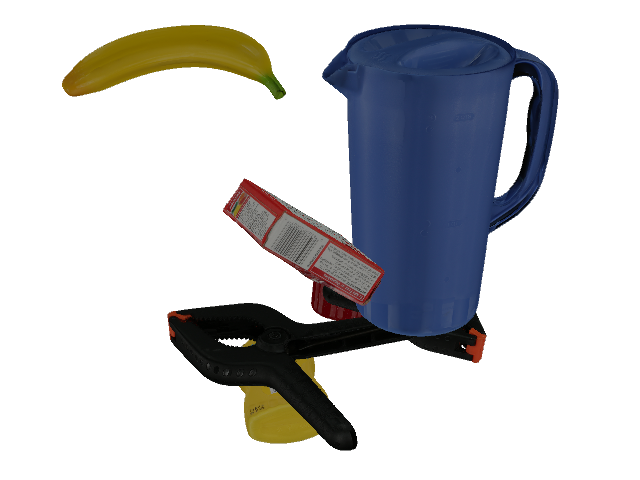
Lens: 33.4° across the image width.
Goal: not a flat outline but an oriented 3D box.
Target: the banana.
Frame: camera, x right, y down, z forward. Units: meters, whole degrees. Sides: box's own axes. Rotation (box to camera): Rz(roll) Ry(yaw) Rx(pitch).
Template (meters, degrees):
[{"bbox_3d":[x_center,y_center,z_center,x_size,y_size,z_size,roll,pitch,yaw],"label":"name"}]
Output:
[{"bbox_3d":[-0.130,-0.162,0.957,0.197,0.069,0.037,-1,-33,-4],"label":"banana"}]

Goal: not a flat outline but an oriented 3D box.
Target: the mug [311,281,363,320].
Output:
[{"bbox_3d":[0.041,0.064,1.489,0.117,0.081,0.093,18,24,27],"label":"mug"}]

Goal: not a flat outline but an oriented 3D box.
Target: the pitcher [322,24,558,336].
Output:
[{"bbox_3d":[0.095,-0.048,0.879,0.149,0.243,0.144,19,33,31],"label":"pitcher"}]

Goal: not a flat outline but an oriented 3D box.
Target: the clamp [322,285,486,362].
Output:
[{"bbox_3d":[0.100,0.064,1.052,0.172,0.039,0.120,28,40,32],"label":"clamp"}]

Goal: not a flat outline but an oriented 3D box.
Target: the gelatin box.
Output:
[{"bbox_3d":[-0.011,0.001,0.687,0.089,0.030,0.073,31,4,-31],"label":"gelatin box"}]

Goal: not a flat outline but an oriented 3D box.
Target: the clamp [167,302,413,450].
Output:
[{"bbox_3d":[-0.028,0.089,0.897,0.210,0.036,0.164,16,36,25],"label":"clamp"}]

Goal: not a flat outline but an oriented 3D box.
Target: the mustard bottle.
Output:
[{"bbox_3d":[-0.052,0.159,1.261,0.096,0.058,0.192,-8,30,-9],"label":"mustard bottle"}]
